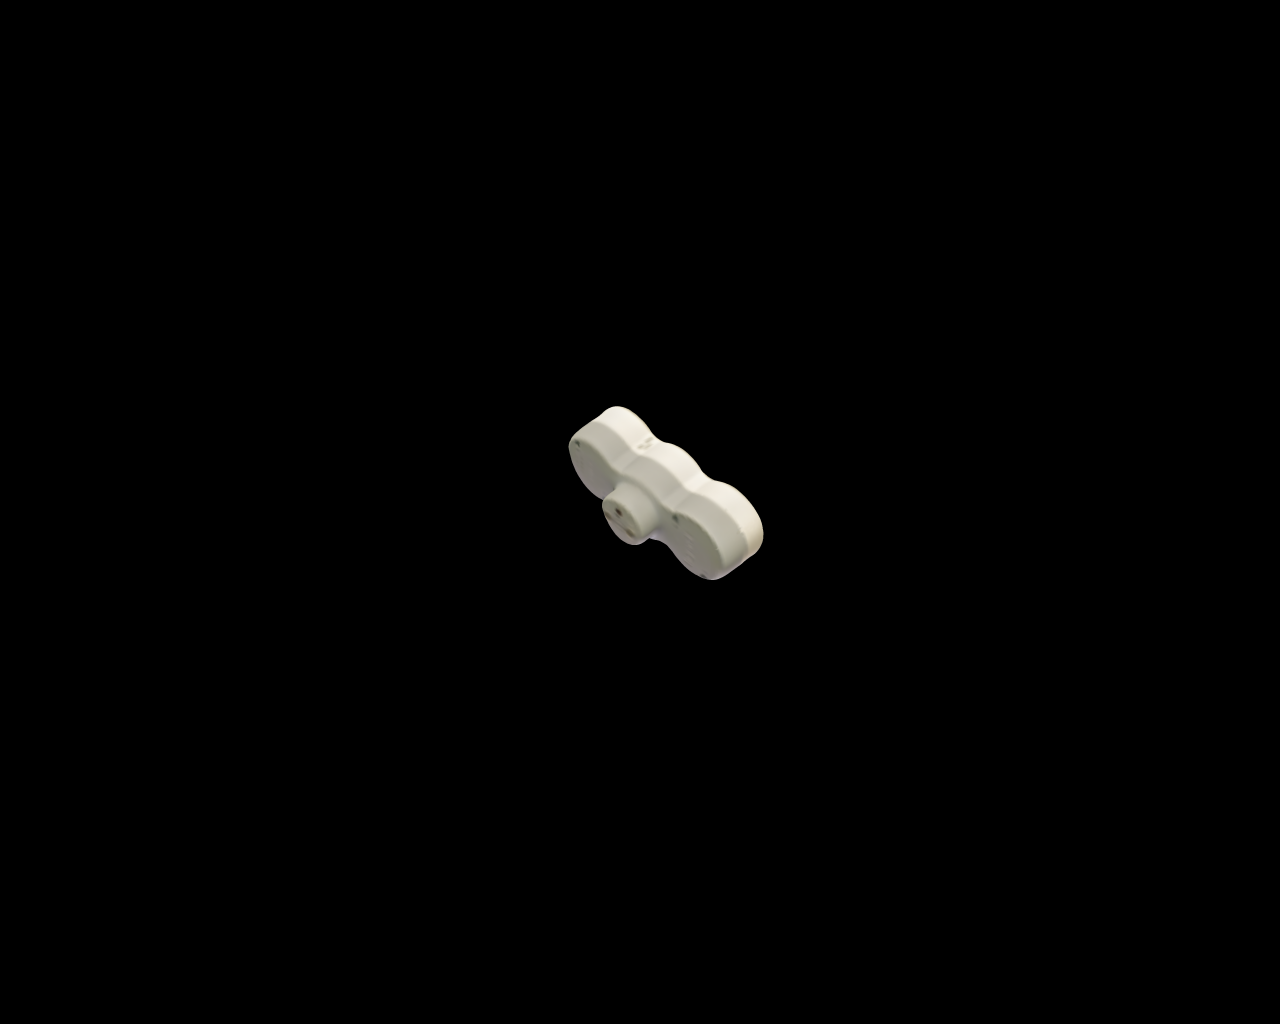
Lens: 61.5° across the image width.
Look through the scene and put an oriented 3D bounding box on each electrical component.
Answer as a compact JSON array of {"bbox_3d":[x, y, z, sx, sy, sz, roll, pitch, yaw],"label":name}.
[{"bbox_3d":[0.001,-0.003,0.650,0.074,0.052,0.138,-36,58,-27],"label":"electrical component"}]
